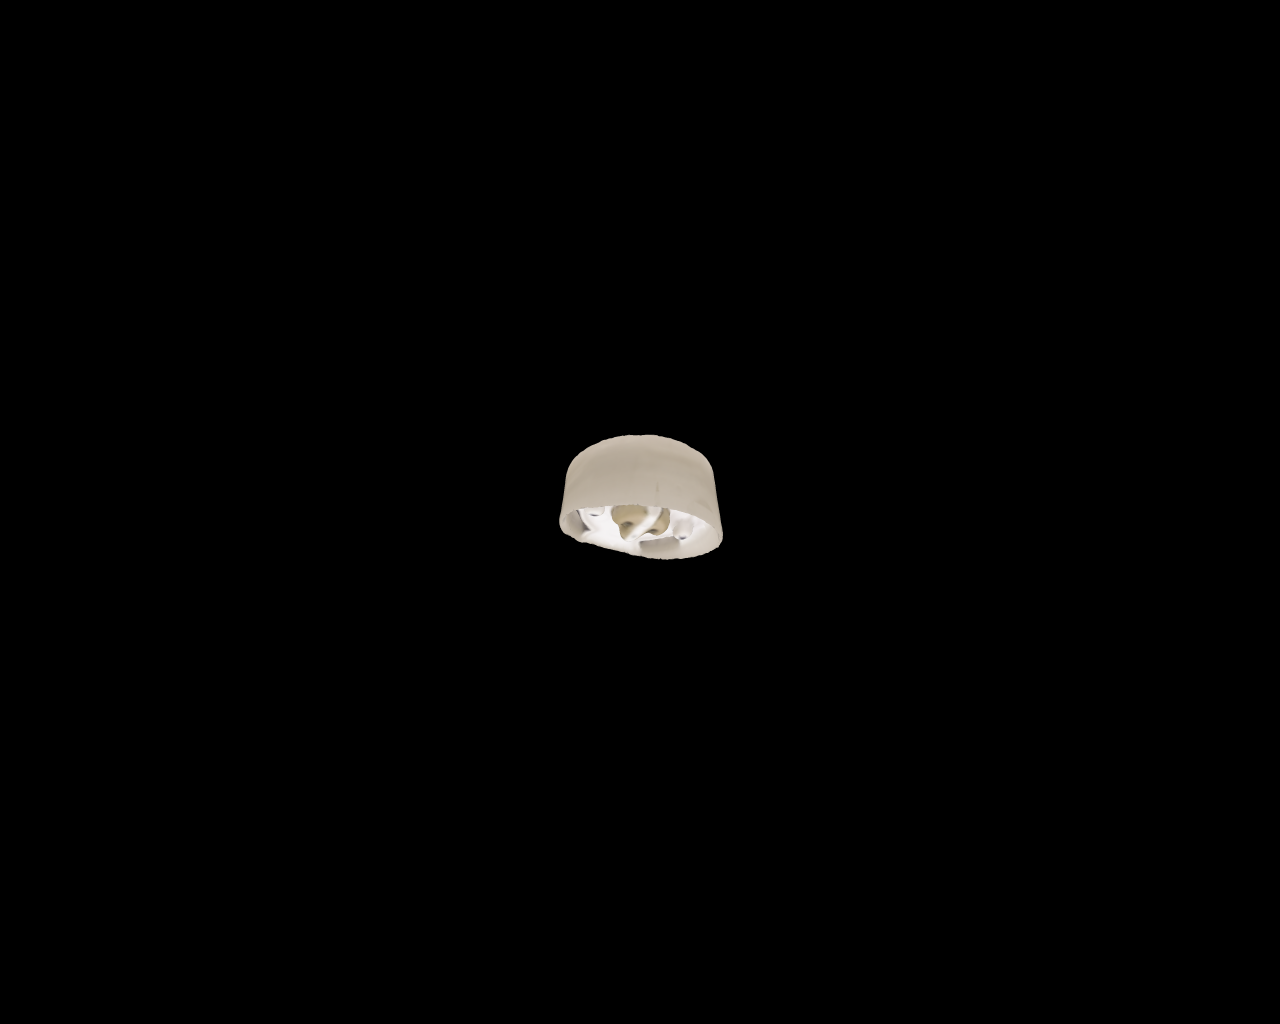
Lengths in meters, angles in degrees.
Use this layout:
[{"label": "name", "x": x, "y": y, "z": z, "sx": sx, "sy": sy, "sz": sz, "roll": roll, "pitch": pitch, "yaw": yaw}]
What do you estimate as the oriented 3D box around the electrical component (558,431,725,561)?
[{"label": "electrical component", "x": 0.001, "y": -0.003, "z": 0.650, "sx": 0.099, "sy": 0.064, "sz": 0.099, "roll": 0, "pitch": -31, "yaw": 0}]
